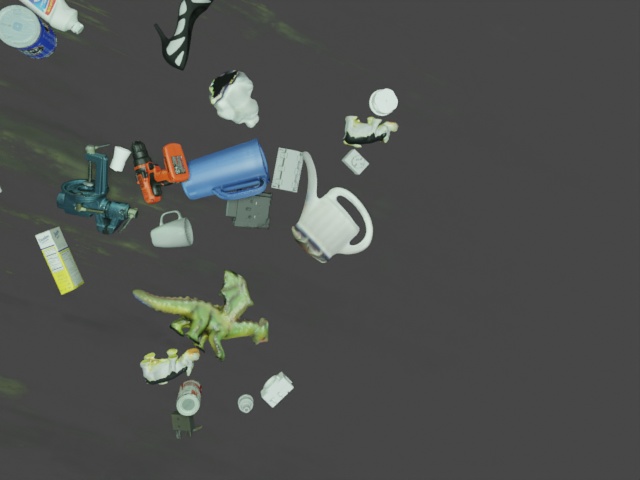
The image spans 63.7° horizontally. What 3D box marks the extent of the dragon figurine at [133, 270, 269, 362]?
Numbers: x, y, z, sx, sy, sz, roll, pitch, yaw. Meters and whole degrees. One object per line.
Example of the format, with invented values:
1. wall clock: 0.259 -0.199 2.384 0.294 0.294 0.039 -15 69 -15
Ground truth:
1. dragon figurine: -0.319 0.198 1.531 0.407 0.121 0.246 43 69 -14

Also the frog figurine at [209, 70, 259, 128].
1. frog figurine: -0.238 -0.406 1.492 0.157 0.123 0.138 36 78 -48

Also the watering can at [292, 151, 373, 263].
1. watering can: 0.005 -0.078 1.551 0.225 0.104 0.345 -44 102 -4
